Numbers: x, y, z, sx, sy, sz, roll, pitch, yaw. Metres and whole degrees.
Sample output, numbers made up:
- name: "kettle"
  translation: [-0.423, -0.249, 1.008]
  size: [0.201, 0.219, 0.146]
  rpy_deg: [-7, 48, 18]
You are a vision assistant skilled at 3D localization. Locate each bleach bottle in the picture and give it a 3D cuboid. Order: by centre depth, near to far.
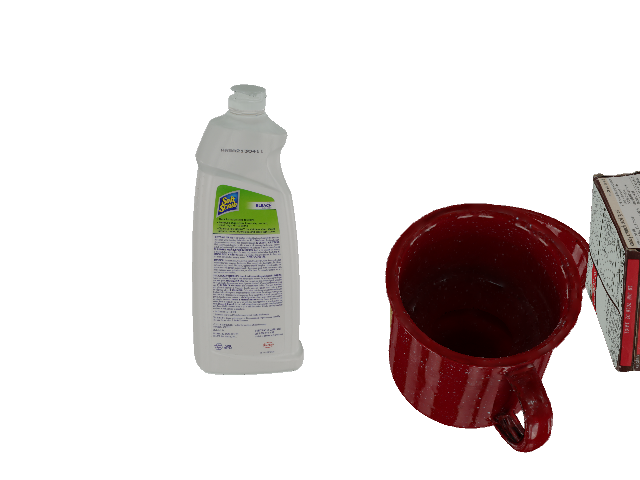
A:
- name: "bleach bottle"
  translation: [-0.059, -0.009, 0.926]
  size: [0.102, 0.251, 0.068]
  rpy_deg: [-1, 21, -14]

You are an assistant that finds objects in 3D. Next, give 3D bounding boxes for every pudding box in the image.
- name: "pudding box"
  translation: [0.201, 0.018, 0.692]
  size: [0.039, 0.090, 0.113]
  rpy_deg: [-2, 28, 2]

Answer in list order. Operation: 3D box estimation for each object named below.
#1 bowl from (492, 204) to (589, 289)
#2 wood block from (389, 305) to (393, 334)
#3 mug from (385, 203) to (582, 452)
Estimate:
- name: "bowl"
  translation: [0.157, 0.031, 0.941]
  size: [0.162, 0.055, 0.162]
  rpy_deg: [2, 33, -1]
- name: "wood block"
  translation: [0.169, 0.067, 1.629]
  size: [0.091, 0.090, 0.206]
  rpy_deg: [4, 22, 13]
- name: "mug"
  translation: [0.081, 0.051, 0.529]
  size: [0.093, 0.117, 0.081]
  rpy_deg: [-19, -33, -13]
